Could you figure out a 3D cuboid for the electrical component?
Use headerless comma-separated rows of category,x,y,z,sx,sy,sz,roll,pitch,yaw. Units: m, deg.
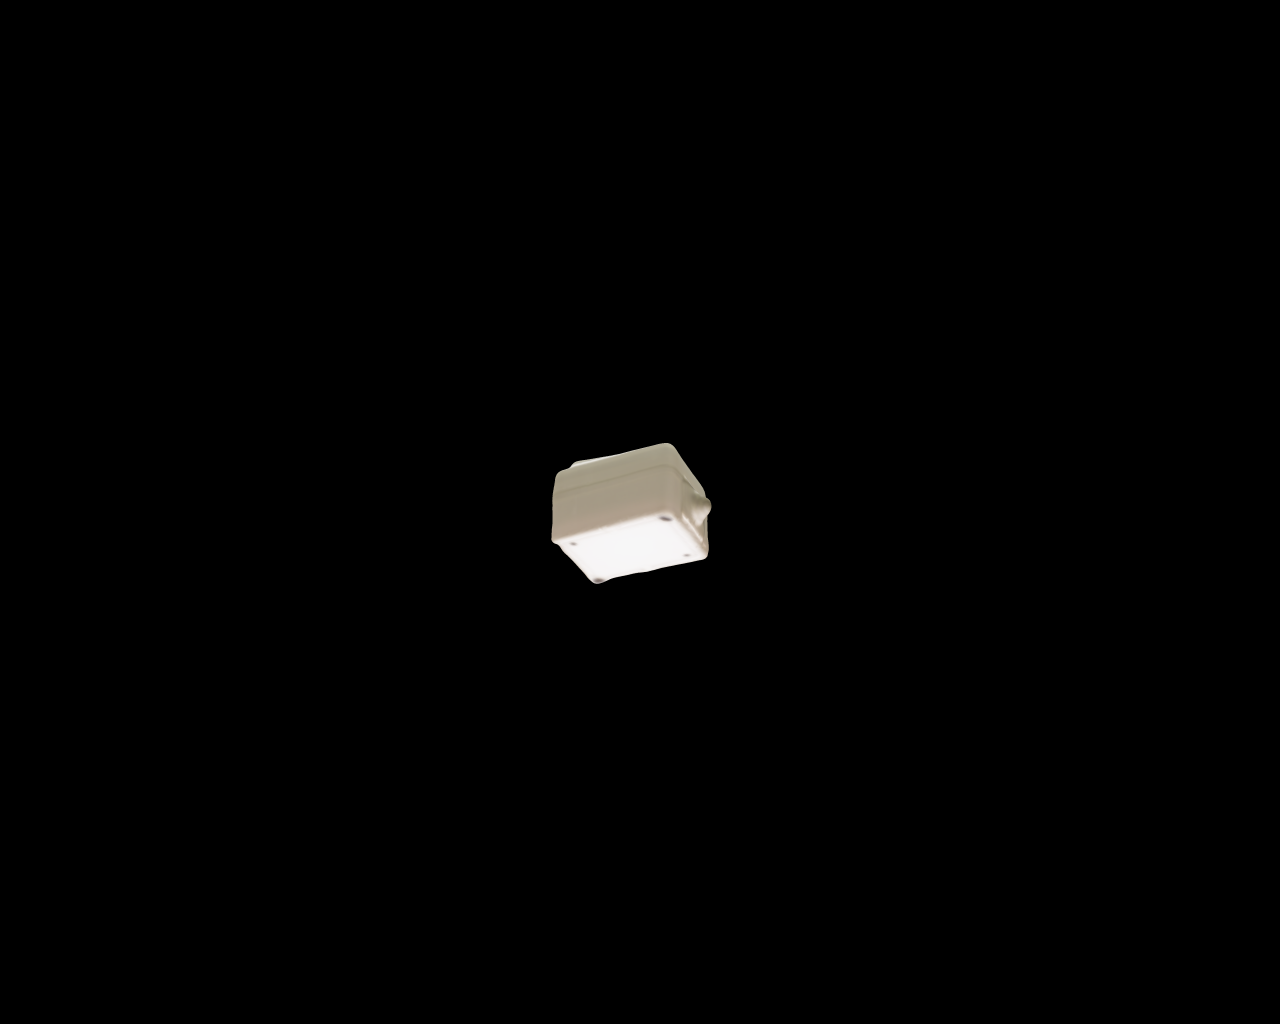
electrical component,0.001,-0.003,0.650,0.096,0.061,0.061,-14,-36,20
